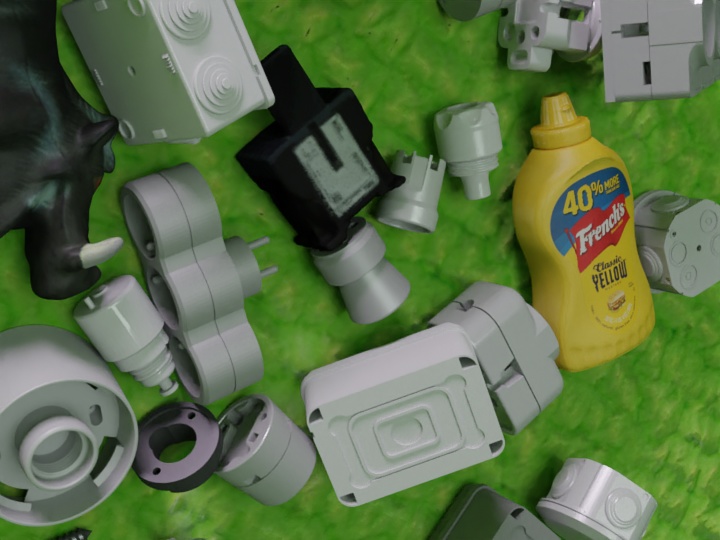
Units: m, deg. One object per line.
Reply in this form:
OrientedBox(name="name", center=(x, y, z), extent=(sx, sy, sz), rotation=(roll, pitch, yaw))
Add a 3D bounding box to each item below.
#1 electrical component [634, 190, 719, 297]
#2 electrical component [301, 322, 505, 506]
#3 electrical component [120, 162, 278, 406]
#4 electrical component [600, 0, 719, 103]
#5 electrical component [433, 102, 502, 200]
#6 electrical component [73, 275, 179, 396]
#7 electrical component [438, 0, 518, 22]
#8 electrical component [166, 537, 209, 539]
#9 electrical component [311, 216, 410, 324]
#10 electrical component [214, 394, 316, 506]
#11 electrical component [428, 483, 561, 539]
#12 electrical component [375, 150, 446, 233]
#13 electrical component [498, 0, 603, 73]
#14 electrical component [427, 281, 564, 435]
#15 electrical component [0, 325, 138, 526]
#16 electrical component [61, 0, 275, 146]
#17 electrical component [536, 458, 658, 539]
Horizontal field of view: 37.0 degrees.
OrientedBox(name="electrical component", center=(0.239, -0.020, 0.819), extent=(0.080, 0.051, 0.080), rotation=(-5, 101, -30))
OrientedBox(name="electrical component", center=(0.026, 0.089, 0.681), extent=(0.113, 0.057, 0.078), rotation=(-20, 110, 2))
OrientedBox(name="electrical component", center=(-0.082, 0.003, 0.629), extent=(0.074, 0.052, 0.138), rotation=(-24, 109, -26))
OrientedBox(name="electrical component", center=(0.213, -0.168, 0.731), extent=(0.150, 0.062, 0.089), rotation=(-30, 117, -59))
OrientedBox(name="electrical component", center=(0.074, -0.078, 0.715), extent=(0.043, 0.043, 0.062), rotation=(-21, 109, -27))
OrientedBox(name="electrical component", center=(-0.129, 0.039, 0.613), extent=(0.040, 0.040, 0.078), rotation=(-39, 115, -20))
OrientedBox(name="electrical component", center=(0.050, -0.223, 0.671), extent=(0.074, 0.052, 0.138), rotation=(-26, 110, -25))
OrientedBox(name="electrical component", center=(-0.099, 0.197, 0.656), extent=(0.043, 0.043, 0.081), rotation=(-33, 113, -23))
OrientedBox(name="electrical component", center=(0.000, 0.000, 0.682), extent=(0.045, 0.045, 0.055), rotation=(-42, 116, -19))
OrientedBox(name="electrical component", center=(-0.060, 0.112, 0.660), extent=(0.047, 0.055, 0.055), rotation=(46, 74, -32))
OrientedBox(name="electrical component", center=(0.085, 0.218, 0.762), extent=(0.078, 0.057, 0.113), rotation=(43, 76, -29))
OrientedBox(name="electrical component", center=(0.034, -0.051, 0.698), extent=(0.040, 0.040, 0.046), rotation=(17, 84, -32))
OrientedBox(name="electrical component", center=(0.133, -0.172, 0.727), extent=(0.057, 0.058, 0.078), rotation=(2, 97, -29))
OrientedBox(name="electrical component", center=(0.097, 0.058, 0.745), extent=(0.059, 0.054, 0.095), rotation=(-39, 115, -20))
OrientedBox(name="electrical component", center=(-0.175, 0.088, 0.594), extent=(0.099, 0.064, 0.099), rotation=(-15, 119, -29))
OrientedBox(name="electrical component", center=(-0.104, -0.115, 0.570), extent=(0.048, 0.100, 0.099), rotation=(-38, 116, -35))
OrientedBox(name="electrical component", center=(0.176, 0.179, 0.798), extent=(0.080, 0.080, 0.051), rotation=(42, 71, -29))
